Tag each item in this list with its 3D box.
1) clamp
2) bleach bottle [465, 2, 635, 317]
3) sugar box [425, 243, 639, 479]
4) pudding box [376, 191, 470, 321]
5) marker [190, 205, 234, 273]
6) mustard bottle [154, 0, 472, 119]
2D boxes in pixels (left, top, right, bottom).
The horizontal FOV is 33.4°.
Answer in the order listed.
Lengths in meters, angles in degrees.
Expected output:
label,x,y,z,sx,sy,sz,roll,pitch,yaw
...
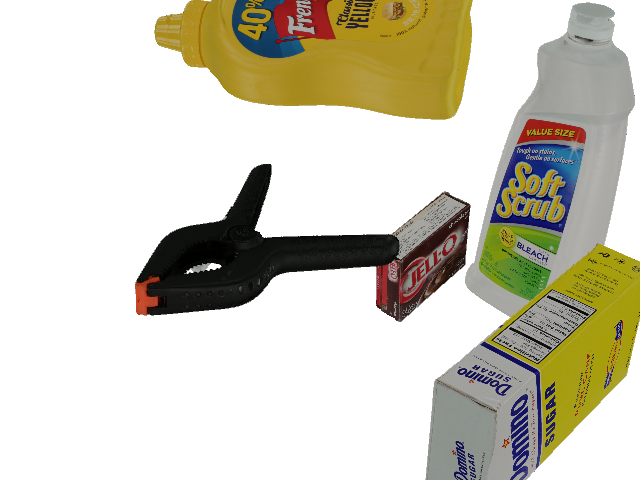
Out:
label,x,y,z,sx,sy,sz,roll,pitch,yaw
clamp,-0.065,0.002,0.850,0.209,0.036,0.165,-21,40,-32
bleach bottle,0.174,-0.056,0.801,0.067,0.251,0.103,-24,42,-35
sugar box,0.131,0.082,0.632,0.048,0.093,0.175,25,41,31
pudding box,0.104,0.016,1.092,0.039,0.090,0.113,31,54,28
marker,-0.099,-0.004,1.043,0.020,0.020,0.121,0,26,17
mustard bottle,-0.007,-0.121,0.646,0.192,0.096,0.058,6,-40,12
